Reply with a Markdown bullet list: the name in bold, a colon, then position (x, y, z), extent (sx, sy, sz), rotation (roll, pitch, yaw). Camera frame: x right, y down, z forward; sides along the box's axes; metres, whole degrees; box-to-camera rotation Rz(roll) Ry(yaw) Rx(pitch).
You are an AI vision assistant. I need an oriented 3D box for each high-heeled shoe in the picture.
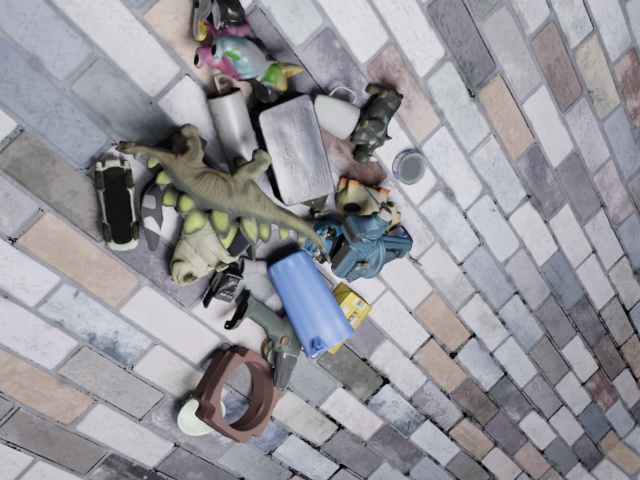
- **high-heeled shoe**: position (-0.306, -0.102, 1.133), extent (0.145, 0.086, 0.248), rotation (-4, 103, -16)

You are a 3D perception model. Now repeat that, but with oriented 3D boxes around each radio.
- **radio**: position (-0.060, -0.195, 1.177), extent (0.131, 0.073, 0.229), rotation (-22, 113, -15)

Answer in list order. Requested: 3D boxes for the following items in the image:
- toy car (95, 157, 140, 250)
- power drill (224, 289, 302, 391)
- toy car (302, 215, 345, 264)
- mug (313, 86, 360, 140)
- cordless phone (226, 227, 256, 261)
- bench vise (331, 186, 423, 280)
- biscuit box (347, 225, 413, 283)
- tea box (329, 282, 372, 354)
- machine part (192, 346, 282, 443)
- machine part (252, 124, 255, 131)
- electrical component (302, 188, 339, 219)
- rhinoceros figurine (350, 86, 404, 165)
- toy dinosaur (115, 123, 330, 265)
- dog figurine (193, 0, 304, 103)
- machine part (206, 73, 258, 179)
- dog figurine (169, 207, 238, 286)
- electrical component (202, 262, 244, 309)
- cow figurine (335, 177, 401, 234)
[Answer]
- **toy car**: position (-0.421, -0.073, 1.118), extent (0.073, 0.056, 0.201), rotation (-6, 113, -16)
- **power drill**: position (-0.129, 0.231, 1.332), extent (0.207, 0.086, 0.232), rotation (30, 68, -19)
- **toy car**: position (-0.003, -0.004, 1.309), extent (0.109, 0.103, 0.161), rotation (-69, 164, 14)
- **mug**: position (0.031, -0.296, 1.215), extent (0.107, 0.081, 0.109), rotation (20, 106, -21)
- **cordless phone**: position (-0.169, 0.000, 1.208), extent (0.089, 0.147, 0.184), rotation (-5, 133, 0)
- **bench vise**: position (0.139, 0.007, 1.293), extent (0.240, 0.129, 0.223), rotation (7, 121, -38)
- **biscuit box**: position (0.147, 0.036, 1.415), extent (0.203, 0.059, 0.062), rotation (-25, 150, -13)
- **tea box**: position (0.047, 0.211, 1.452), extent (0.169, 0.068, 0.098), rotation (-48, 123, 2)
- **machine part**: position (-0.206, 0.386, 1.354), extent (0.200, 0.087, 0.201), rotation (49, 52, -33)
- **machine part**: position (-0.091, -0.235, 1.210), extent (0.138, 0.039, 0.084), rotation (41, 83, -31)
- **electrical component**: position (-0.004, -0.105, 1.302), extent (0.078, 0.045, 0.102), rotation (19, 103, -32)
- **rhinoceros figurine**: position (0.128, -0.273, 1.279), extent (0.112, 0.073, 0.190), rotation (19, 102, -41)
- **toy dinosaur**: position (-0.173, -0.086, 1.066), extent (0.471, 0.105, 0.198), rotation (19, 72, -17)
- **dog figurine**: position (-0.139, -0.382, 1.080), extent (0.219, 0.109, 0.191), rotation (5, 82, -43)
- **machine part**: position (-0.182, -0.232, 1.145), extent (0.079, 0.079, 0.242), rotation (-22, 121, -15)
- **dog figurine**: position (-0.295, -0.007, 1.196), extent (0.172, 0.121, 0.190), rotation (-26, 98, 2)
- **electrical component**: position (-0.232, 0.113, 1.274), extent (0.047, 0.075, 0.119), rotation (21, 106, -28)
- **cow figurine**: position (0.125, -0.076, 1.353), extent (0.195, 0.086, 0.127), rotation (13, 100, -31)
